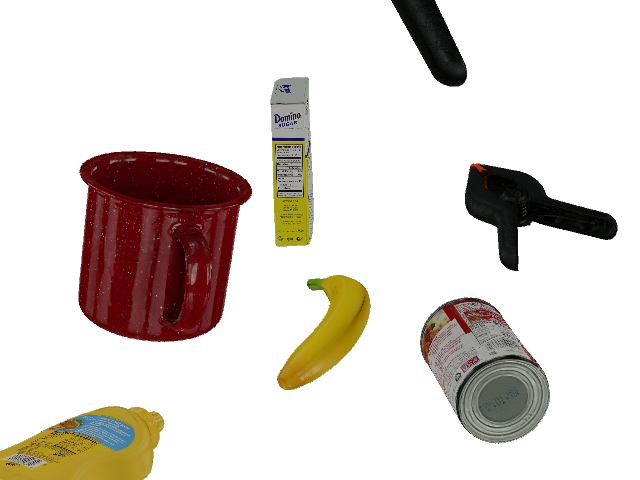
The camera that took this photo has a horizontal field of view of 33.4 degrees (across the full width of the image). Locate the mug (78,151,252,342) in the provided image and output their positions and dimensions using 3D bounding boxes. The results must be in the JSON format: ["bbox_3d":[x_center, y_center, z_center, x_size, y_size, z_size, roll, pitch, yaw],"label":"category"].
[{"bbox_3d":[-0.084,0.008,0.579,0.093,0.081,0.117,-1,23,-29],"label":"mug"}]

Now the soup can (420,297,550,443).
[{"bbox_3d":[0.117,0.091,0.768,0.068,0.068,0.102,0,20,-9],"label":"soup can"}]

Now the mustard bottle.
[{"bbox_3d":[-0.191,0.177,0.853,0.096,0.058,0.191,6,15,30],"label":"mustard bottle"}]

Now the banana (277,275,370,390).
[{"bbox_3d":[0.010,0.077,0.969,0.070,0.037,0.197,-25,16,17],"label":"banana"}]

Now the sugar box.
[{"bbox_3d":[-0.033,-0.091,1.231,0.048,0.176,0.093,-2,26,3],"label":"sugar box"}]

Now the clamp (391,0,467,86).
[{"bbox_3d":[0.046,-0.210,0.743,0.210,0.164,0.036,25,-25,-12],"label":"clamp"}]

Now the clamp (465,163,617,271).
[{"bbox_3d":[0.203,-0.031,1.037,0.120,0.039,0.171,-7,34,-13],"label":"clamp"}]
